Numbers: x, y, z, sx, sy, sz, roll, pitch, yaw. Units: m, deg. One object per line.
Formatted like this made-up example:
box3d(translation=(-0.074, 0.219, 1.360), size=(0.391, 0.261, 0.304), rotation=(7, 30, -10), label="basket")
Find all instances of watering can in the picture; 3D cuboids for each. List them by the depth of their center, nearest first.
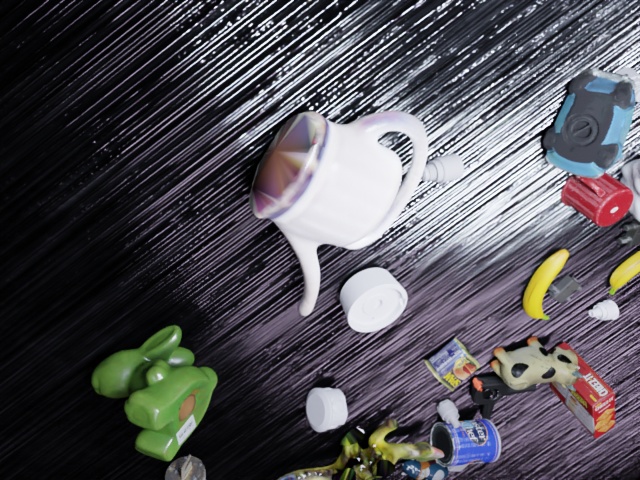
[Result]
box3d(translation=(0.002, -0.035, 0.698), size=(0.223, 0.106, 0.343), rotation=(21, 114, -35), label="watering can")

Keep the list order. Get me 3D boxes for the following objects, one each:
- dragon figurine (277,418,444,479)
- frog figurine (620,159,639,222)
box3d(translation=(0.091, 0.540, 1.206), size=(0.410, 0.125, 0.237), rotation=(-16, 140, -2), label="dragon figurine")
box3d(translation=(0.595, -0.085, 0.922), size=(0.160, 0.139, 0.121), rotation=(-6, 159, -45), label="frog figurine")
